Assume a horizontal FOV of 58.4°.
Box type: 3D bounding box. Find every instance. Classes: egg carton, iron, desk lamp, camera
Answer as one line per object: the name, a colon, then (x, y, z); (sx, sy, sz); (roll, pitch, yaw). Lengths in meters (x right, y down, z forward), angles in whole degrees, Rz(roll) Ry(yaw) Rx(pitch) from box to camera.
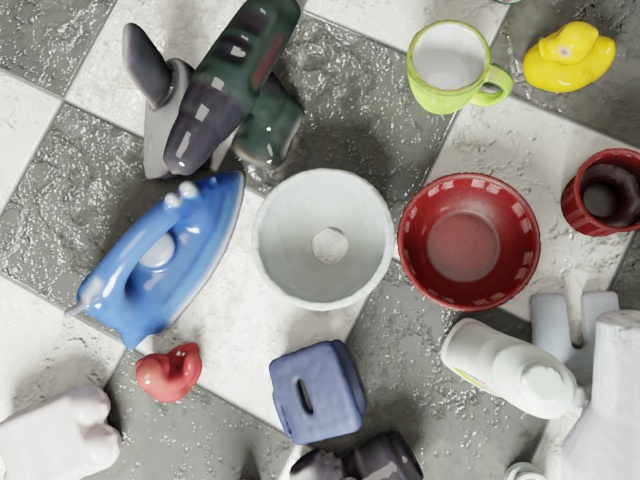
egg carton: (-0.318, 0.244, 0.695); (0.150, 0.069, 0.107); (-24, 80, 3)
iron: (-0.191, 0.003, 0.677); (0.118, 0.141, 0.258); (38, 88, 11)
desk lamp: (0.281, 0.148, 0.562); (0.118, 0.213, 0.203); (-4, 81, 7)
camera: (0.050, 0.286, 0.628); (0.137, 0.101, 0.143); (-31, 79, 2)

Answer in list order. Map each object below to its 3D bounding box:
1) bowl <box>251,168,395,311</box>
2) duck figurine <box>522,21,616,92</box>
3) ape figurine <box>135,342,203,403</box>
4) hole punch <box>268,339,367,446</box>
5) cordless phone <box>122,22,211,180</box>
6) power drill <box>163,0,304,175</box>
bowl: (0.006, 0.002, 0.687); (0.167, 0.075, 0.167); (-1, 82, 7)
duck figurine: (0.300, -0.226, 0.677); (0.104, 0.086, 0.077); (-7, 81, 6)
ape figurine: (-0.186, 0.157, 0.680); (0.077, 0.092, 0.076); (14, 84, 9)
hole punch: (-0.006, 0.177, 0.655); (0.101, 0.091, 0.108); (-21, 80, 4)
cordless phone: (-0.197, -0.158, 0.679); (0.094, 0.185, 0.147); (-5, 81, 7)
power drill: (-0.083, -0.155, 0.652); (0.075, 0.208, 0.230); (22, 85, 10)
